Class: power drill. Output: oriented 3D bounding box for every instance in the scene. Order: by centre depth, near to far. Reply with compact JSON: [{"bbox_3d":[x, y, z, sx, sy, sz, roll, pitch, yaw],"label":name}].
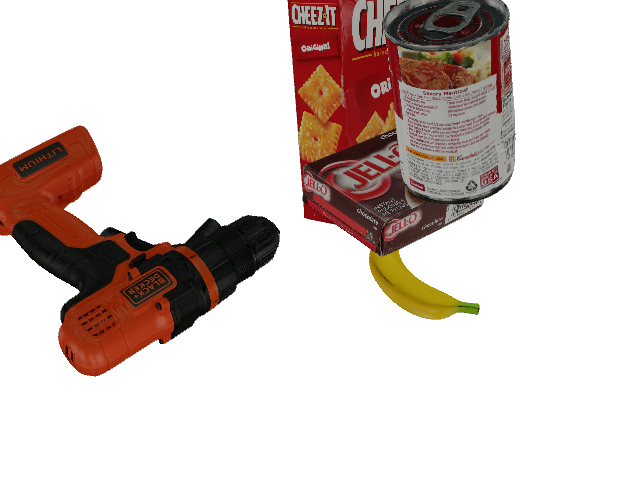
[{"bbox_3d":[-0.148,-0.006,0.793,0.184,0.057,0.188,-32,59,-31],"label":"power drill"}]

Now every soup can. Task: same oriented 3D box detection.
[{"bbox_3d":[0.074,-0.080,0.602,0.068,0.102,0.068,-7,37,5],"label":"soup can"}]

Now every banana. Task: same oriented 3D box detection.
[{"bbox_3d":[0.096,0.044,1.197,0.069,0.037,0.198,3,23,-30],"label":"banana"}]

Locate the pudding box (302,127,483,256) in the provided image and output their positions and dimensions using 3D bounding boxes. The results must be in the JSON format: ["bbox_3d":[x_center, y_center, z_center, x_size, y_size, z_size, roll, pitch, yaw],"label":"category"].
[{"bbox_3d":[0.056,-0.041,0.798,0.113,0.039,0.090,-23,44,-35],"label":"pudding box"}]

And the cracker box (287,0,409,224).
[{"bbox_3d":[0.053,-0.137,1.003,0.072,0.214,0.163,13,25,39],"label":"cracker box"}]

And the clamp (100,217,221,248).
[{"bbox_3d":[-0.127,0.019,0.998,0.120,0.039,0.172,-16,31,-22],"label":"clamp"}]
